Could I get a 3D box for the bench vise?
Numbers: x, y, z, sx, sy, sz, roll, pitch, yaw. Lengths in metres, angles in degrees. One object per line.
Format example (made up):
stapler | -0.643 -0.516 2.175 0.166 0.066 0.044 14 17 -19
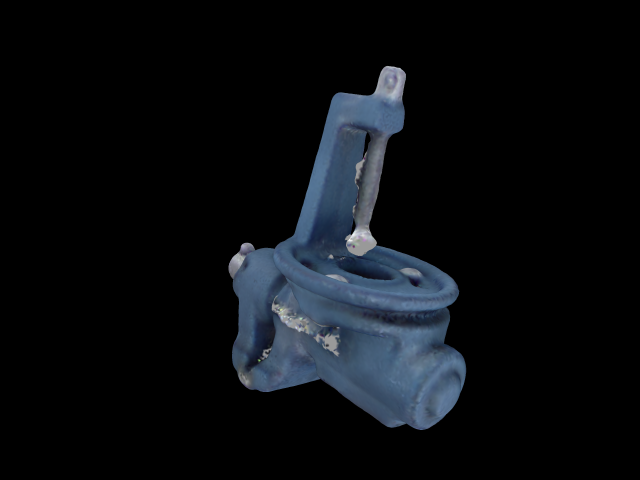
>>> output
bench vise | -0.002 0.002 0.390 0.206 0.220 0.122 1 2 29
